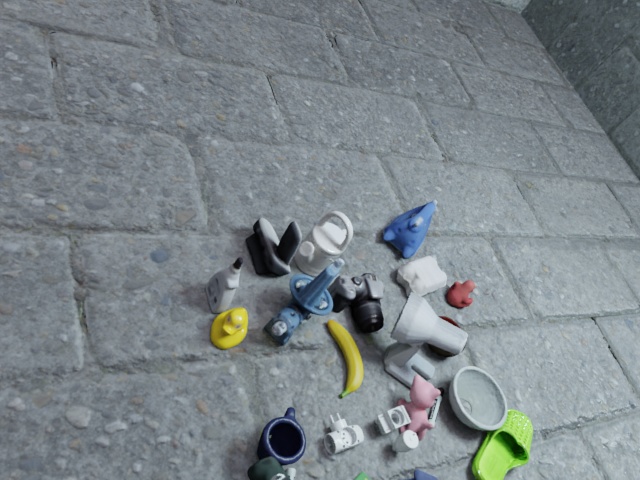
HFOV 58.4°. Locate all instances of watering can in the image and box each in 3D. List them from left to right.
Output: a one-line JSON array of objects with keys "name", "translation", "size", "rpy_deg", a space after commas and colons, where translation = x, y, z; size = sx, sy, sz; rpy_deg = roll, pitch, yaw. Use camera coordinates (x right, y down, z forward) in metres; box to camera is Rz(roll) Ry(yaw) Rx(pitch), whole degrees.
[{"name": "watering can", "translation": [0.015, 0.007, 1.448], "size": [0.101, 0.193, 0.173], "rpy_deg": [36, 44, -3]}]

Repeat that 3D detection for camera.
[{"name": "camera", "translation": [0.108, 0.159, 1.455], "size": [0.144, 0.100, 0.136], "rpy_deg": [7, 53, -29]}]

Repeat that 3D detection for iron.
[{"name": "iron", "translation": [0.296, -0.060, 1.724], "size": [0.118, 0.141, 0.259], "rpy_deg": [42, 44, 3]}]

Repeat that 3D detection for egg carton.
[{"name": "egg carton", "translation": [0.292, 0.106, 1.640], "size": [0.151, 0.069, 0.107], "rpy_deg": [-17, 66, -40]}]

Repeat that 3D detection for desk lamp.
[{"name": "desk lamp", "translation": [0.243, 0.247, 1.392], "size": [0.203, 0.213, 0.118], "rpy_deg": [36, 44, -3]}]

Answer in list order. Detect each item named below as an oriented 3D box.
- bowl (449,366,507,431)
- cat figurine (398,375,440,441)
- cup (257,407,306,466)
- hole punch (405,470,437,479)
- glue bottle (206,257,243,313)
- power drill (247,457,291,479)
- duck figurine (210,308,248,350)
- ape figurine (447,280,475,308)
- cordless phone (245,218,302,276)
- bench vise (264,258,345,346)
[{"name": "bowl", "translation": [0.387, 0.411, 1.454], "size": [0.168, 0.074, 0.167], "rpy_deg": [18, 48, -21]}, {"name": "cat figurine", "translation": [0.239, 0.390, 1.344], "size": [0.067, 0.117, 0.127], "rpy_deg": [14, 49, -23]}, {"name": "cup", "translation": [-0.084, 0.399, 1.142], "size": [0.092, 0.094, 0.118], "rpy_deg": [26, 46, -13]}, {"name": "hole punch", "translation": [0.225, 0.553, 1.224], "size": [0.101, 0.091, 0.108], "rpy_deg": [15, 49, -23]}, {"name": "glue bottle", "translation": [-0.203, 0.090, 1.255], "size": [0.037, 0.173, 0.078], "rpy_deg": [-1, 56, -33]}, {"name": "power drill", "translation": [-0.070, 0.501, 0.989], "size": [0.076, 0.208, 0.229], "rpy_deg": [-14, 65, -40]}, {"name": "duck figurine", "translation": [-0.188, 0.180, 1.255], "size": [0.077, 0.086, 0.105], "rpy_deg": [38, 44, -1]}, {"name": "ape figurine", "translation": [0.418, 0.151, 1.670], "size": [0.076, 0.092, 0.077], "rpy_deg": [-3, 57, -34]}, {"name": "cordless phone", "translation": [-0.098, -0.009, 1.394], "size": [0.094, 0.184, 0.147], "rpy_deg": [-8, 61, -37]}, {"name": "bench vise", "translation": [-0.022, 0.142, 1.299], "size": [0.122, 0.219, 0.207], "rpy_deg": [30, 45, -9]}]
